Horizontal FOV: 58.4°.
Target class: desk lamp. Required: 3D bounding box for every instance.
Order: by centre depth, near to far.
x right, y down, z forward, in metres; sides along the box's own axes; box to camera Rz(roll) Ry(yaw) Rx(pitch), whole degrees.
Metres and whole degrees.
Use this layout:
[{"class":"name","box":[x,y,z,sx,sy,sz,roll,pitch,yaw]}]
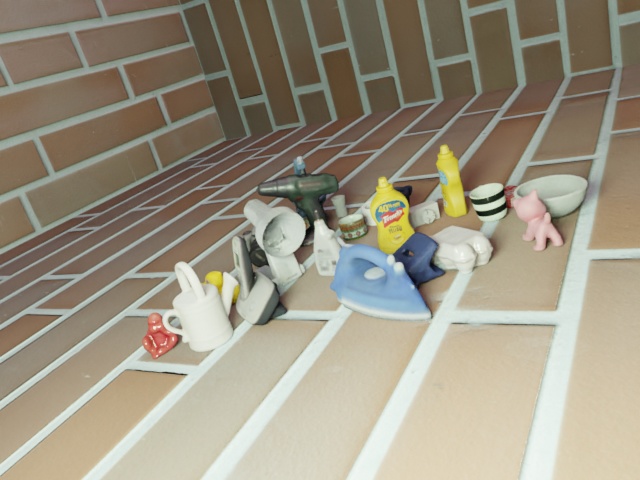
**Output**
[{"class":"desk lamp","box":[-0.116,0.006,1.429,0.118,0.214,0.202,-26,22,-24]}]

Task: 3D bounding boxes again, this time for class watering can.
[{"class":"watering can","box":[-0.259,0.130,1.239,0.100,0.194,0.173,0,26,37]}]

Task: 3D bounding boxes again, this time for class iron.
[{"class":"iron","box":[0.121,0.073,1.177,0.119,0.142,0.257,-28,23,-30]}]

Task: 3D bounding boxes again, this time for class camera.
[{"class":"camera","box":[-0.177,0.019,1.605,0.143,0.101,0.137,-14,20,7]}]

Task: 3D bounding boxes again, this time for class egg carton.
[{"class":"egg carton","box":[0.306,0.020,1.279,0.107,0.069,0.149,-26,22,-25]}]

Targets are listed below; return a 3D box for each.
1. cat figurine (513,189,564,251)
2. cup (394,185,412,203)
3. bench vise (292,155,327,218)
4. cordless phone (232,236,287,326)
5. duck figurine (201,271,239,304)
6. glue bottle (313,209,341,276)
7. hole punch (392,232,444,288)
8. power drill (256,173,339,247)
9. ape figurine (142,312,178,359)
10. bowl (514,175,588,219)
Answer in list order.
[{"class":"cat figurine","box":[0.478,-0.052,1.268,0.067,0.118,0.127,-16,20,0]},{"class":"cup","box":[0.223,-0.097,1.613,0.118,0.095,0.091,-29,24,-31]},{"class":"bench vise","box":[-0.062,-0.165,1.828,0.122,0.220,0.206,-28,23,-28]},{"class":"cordless phone","box":[-0.154,0.088,1.283,0.094,0.185,0.147,-25,22,-23]},{"class":"duck figurine","box":[-0.249,0.117,1.423,0.104,0.086,0.077,-16,20,0]},{"class":"glue bottle","box":[0.013,0.005,1.392,0.077,0.173,0.037,-2,24,33]},{"class":"hole punch","box":[0.207,0.044,1.262,0.101,0.091,0.108,-21,21,-14]},{"class":"power drill","box":[-0.047,-0.094,1.647,0.229,0.209,0.075,-19,20,-7]},{"class":"ape figurine","box":[-0.357,0.204,1.268,0.077,0.092,0.076,-13,21,10]},{"class":"bowl","box":[0.560,-0.096,1.385,0.167,0.075,0.167,-14,20,6]}]
